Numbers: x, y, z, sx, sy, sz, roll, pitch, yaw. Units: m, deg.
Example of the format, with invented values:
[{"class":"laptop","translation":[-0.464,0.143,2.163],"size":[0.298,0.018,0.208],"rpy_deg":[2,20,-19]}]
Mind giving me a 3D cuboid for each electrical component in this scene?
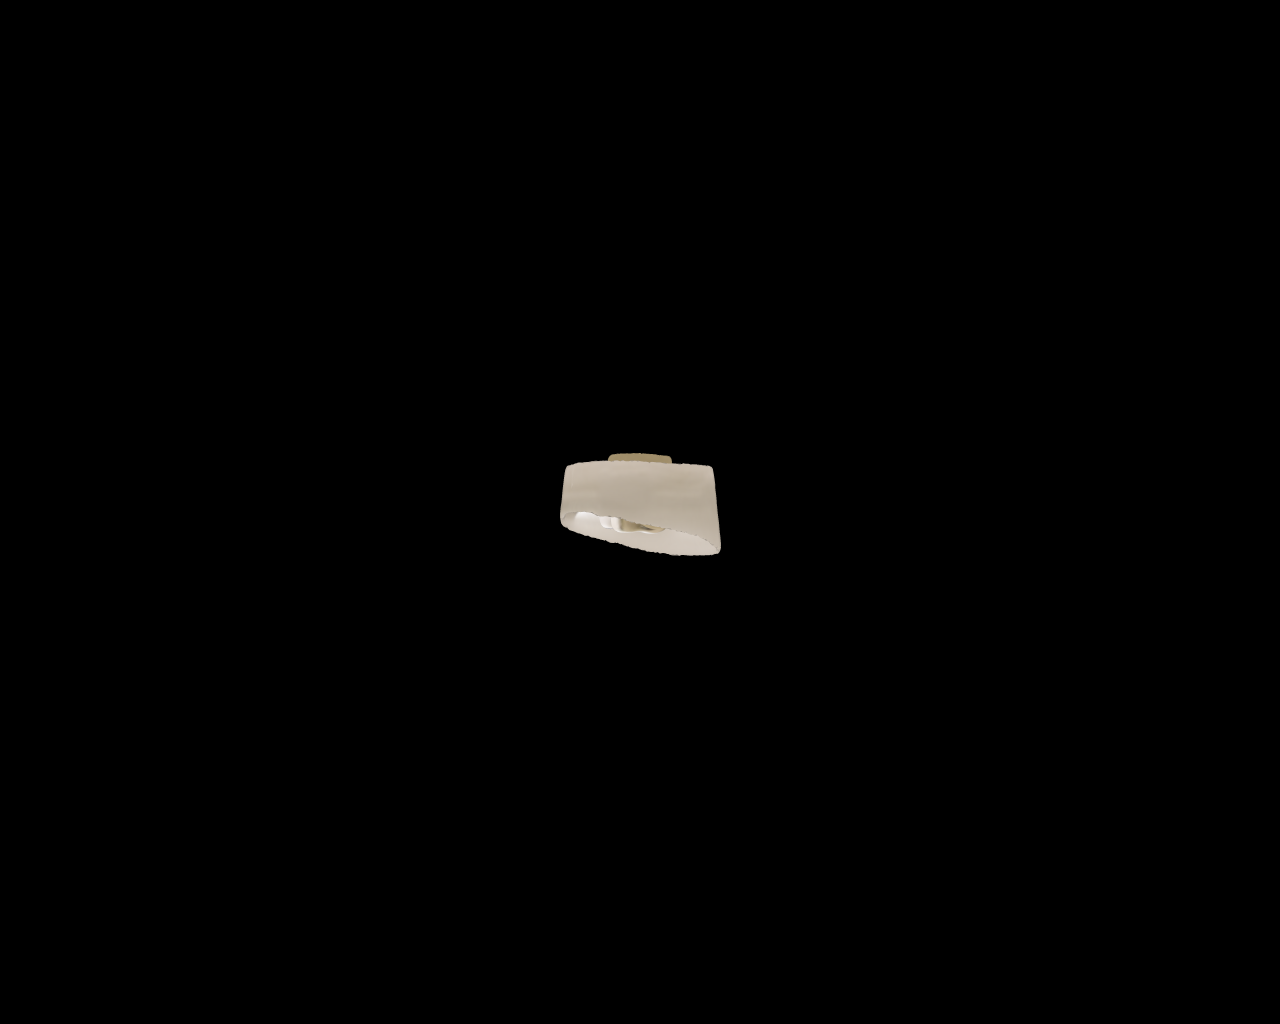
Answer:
[{"class":"electrical component","translation":[0.001,-0.003,0.650],"size":[0.099,0.064,0.099],"rpy_deg":[0,-3,0]}]
